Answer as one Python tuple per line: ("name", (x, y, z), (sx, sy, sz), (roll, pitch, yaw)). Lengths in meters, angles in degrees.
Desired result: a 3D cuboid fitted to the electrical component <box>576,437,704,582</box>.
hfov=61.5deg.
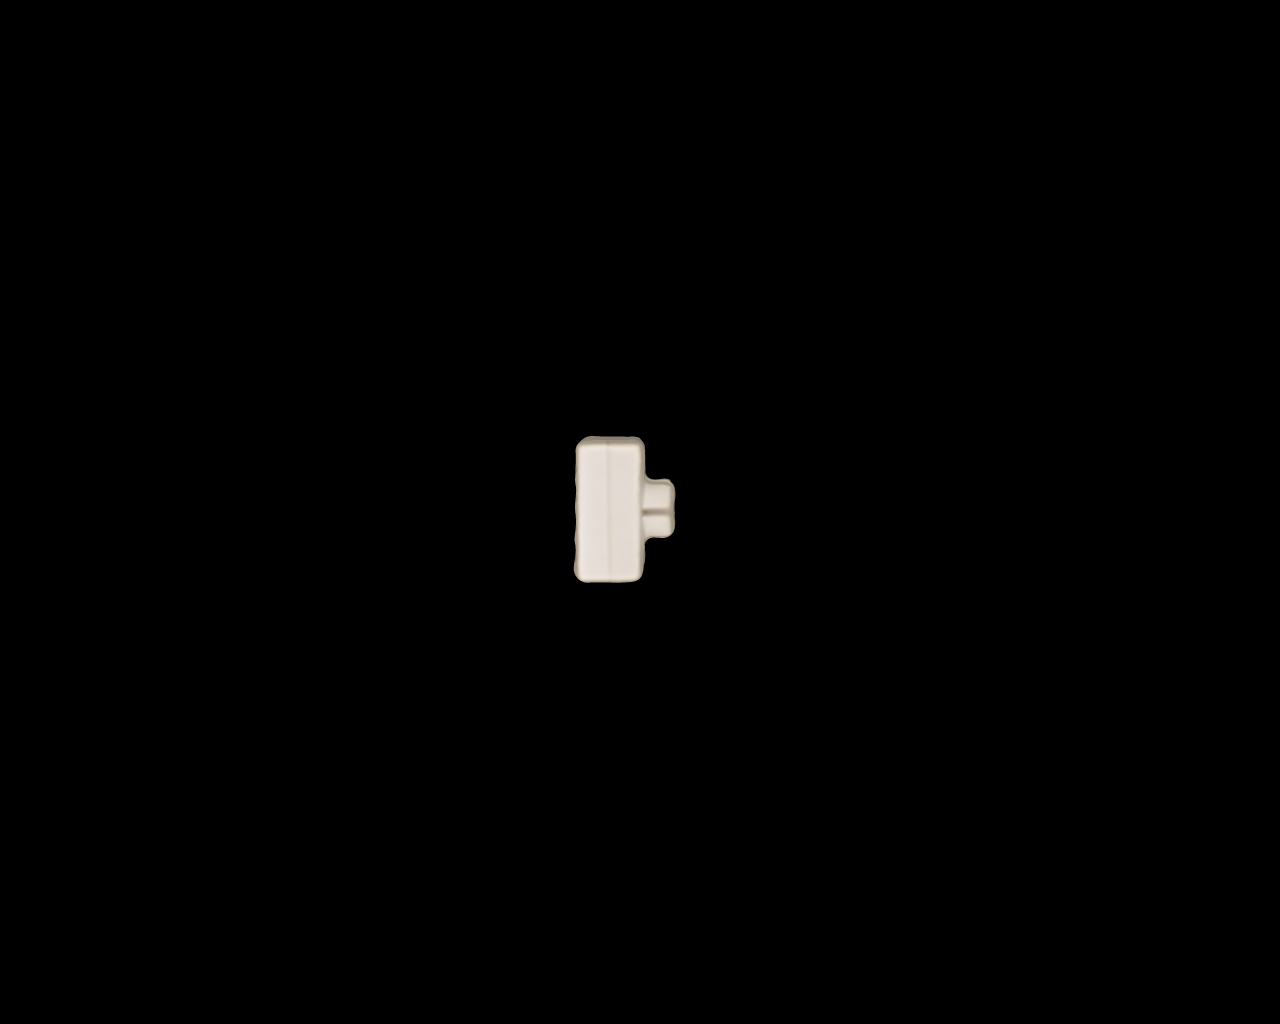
("electrical component", (0.001, -0.003, 0.650), (0.076, 0.083, 0.047), (0, 8, 0))
